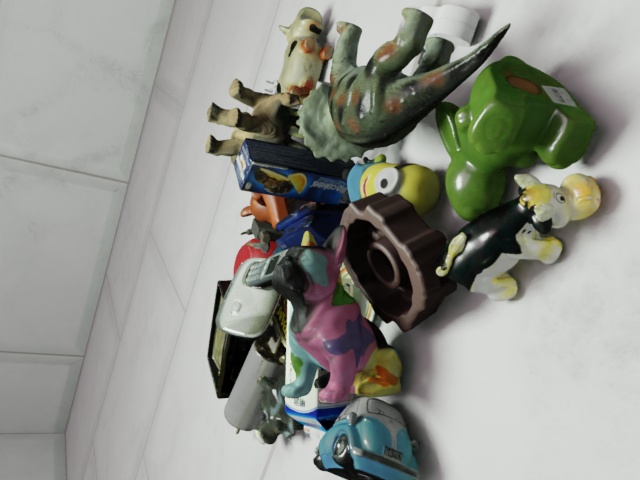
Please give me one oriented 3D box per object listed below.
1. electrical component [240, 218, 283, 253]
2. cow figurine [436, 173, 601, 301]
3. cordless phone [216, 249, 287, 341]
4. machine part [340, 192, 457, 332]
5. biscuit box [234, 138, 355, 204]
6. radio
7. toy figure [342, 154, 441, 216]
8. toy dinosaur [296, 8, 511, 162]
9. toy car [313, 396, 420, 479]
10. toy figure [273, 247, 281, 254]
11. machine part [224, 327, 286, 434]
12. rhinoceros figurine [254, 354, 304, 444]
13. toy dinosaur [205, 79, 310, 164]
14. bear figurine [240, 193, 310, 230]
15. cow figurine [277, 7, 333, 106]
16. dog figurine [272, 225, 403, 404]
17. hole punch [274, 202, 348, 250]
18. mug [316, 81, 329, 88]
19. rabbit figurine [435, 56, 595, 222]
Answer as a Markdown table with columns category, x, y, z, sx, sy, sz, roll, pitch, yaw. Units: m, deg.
| category | x | y | z | sx | sy | sz | roll | pitch | yaw |
| --- | --- | --- | --- | --- | --- | --- | --- | --- | --- |
| electrical component | -0.114 | -0.013 | 1.091 | 0.102 | 0.078 | 0.045 | 45 | 123 | 55 |
| cow figurine | 0.195 | -0.012 | 0.550 | 0.167 | 0.098 | 0.068 | -54 | 32 | 36 |
| cordless phone | -0.093 | 0.090 | 0.891 | 0.184 | 0.088 | 0.146 | -30 | 34 | 61 |
| machine part | 0.092 | 0.026 | 0.679 | 0.180 | 0.056 | 0.179 | 45 | 150 | 36 |
| biscuit box | -0.031 | -0.104 | 0.857 | 0.059 | 0.202 | 0.063 | -59 | 37 | 37 |
| radio | -0.172 | 0.202 | 1.077 | 0.131 | 0.073 | 0.229 | -119 | 34 | -48 |
| toy figure | 0.095 | -0.076 | 0.759 | 0.082 | 0.089 | 0.180 | 64 | 166 | -17 |
| toy dinosaur | 0.074 | -0.180 | 0.694 | 0.405 | 0.131 | 0.192 | -134 | 61 | -69 |
| toy car | 0.063 | 0.258 | 0.694 | 0.161 | 0.109 | 0.103 | -45 | 20 | 60 |
| toy figure | -0.077 | 0.070 | 1.023 | 0.064 | 0.058 | 0.154 | -101 | 31 | -49 |
| machine part | -0.117 | 0.268 | 1.003 | 0.243 | 0.079 | 0.079 | -64 | 33 | 21 |
| rhinoceros figurine | -0.053 | 0.271 | 0.907 | 0.190 | 0.073 | 0.112 | -55 | 48 | 31 |
| toy dinosaur | -0.121 | -0.197 | 1.043 | 0.472 | 0.198 | 0.105 | -8 | 72 | 64 |
| bear figurine | -0.076 | -0.064 | 1.014 | 0.132 | 0.120 | 0.196 | 63 | 154 | 13 |
| cow figurine | -0.037 | -0.368 | 1.083 | 0.127 | 0.085 | 0.194 | 19 | 98 | 53 |
| dog figurine | 0.023 | 0.094 | 0.696 | 0.109 | 0.191 | 0.219 | -6 | 82 | 52 |
| hole punch | -0.002 | -0.003 | 0.871 | 0.142 | 0.116 | 0.092 | -25 | 68 | 55 |
| mug | 0.023 | -0.207 | 0.917 | 0.109 | 0.081 | 0.107 | -76 | -1 | -68 |
| rabbit figurine | 0.181 | -0.105 | 0.595 | 0.159 | 0.121 | 0.170 | -105 | 24 | -43 |
